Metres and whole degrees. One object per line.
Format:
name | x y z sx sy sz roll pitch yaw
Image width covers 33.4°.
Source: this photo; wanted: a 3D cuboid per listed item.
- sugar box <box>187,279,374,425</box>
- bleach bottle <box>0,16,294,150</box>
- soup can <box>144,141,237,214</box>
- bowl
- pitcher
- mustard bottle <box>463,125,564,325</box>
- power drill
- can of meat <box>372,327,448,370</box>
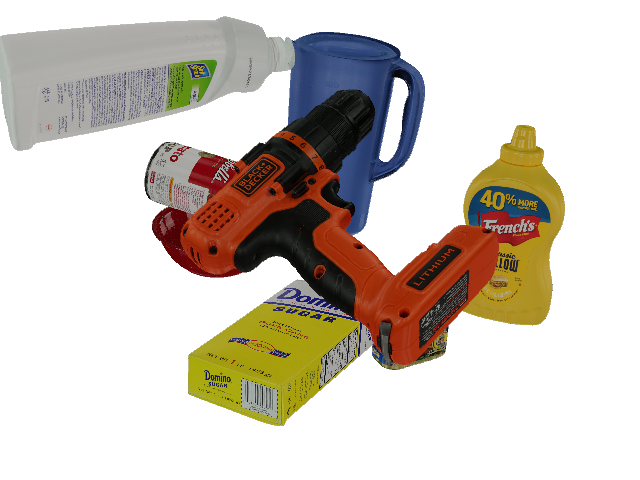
sugar box | -0.027 0.091 0.924 0.093 0.048 0.176 16 29 25
bleach bottle | -0.146 -0.143 0.926 0.250 0.068 0.103 -10 -30 -19
soup can | -0.122 -0.058 1.108 0.102 0.068 0.068 18 6 20
bowl | -0.128 0.001 1.328 0.162 0.055 0.162 1 27 -1
pitcher | 0.028 -0.128 1.324 0.144 0.243 0.149 -3 25 -22
mustard bottle | 0.187 -0.017 1.039 0.096 0.192 0.058 12 20 21
power drill | 0.025 -0.014 0.731 0.188 0.184 0.057 32 -26 28
can of meat | 0.114 0.108 1.342 0.101 0.084 0.058 -12 30 -27
